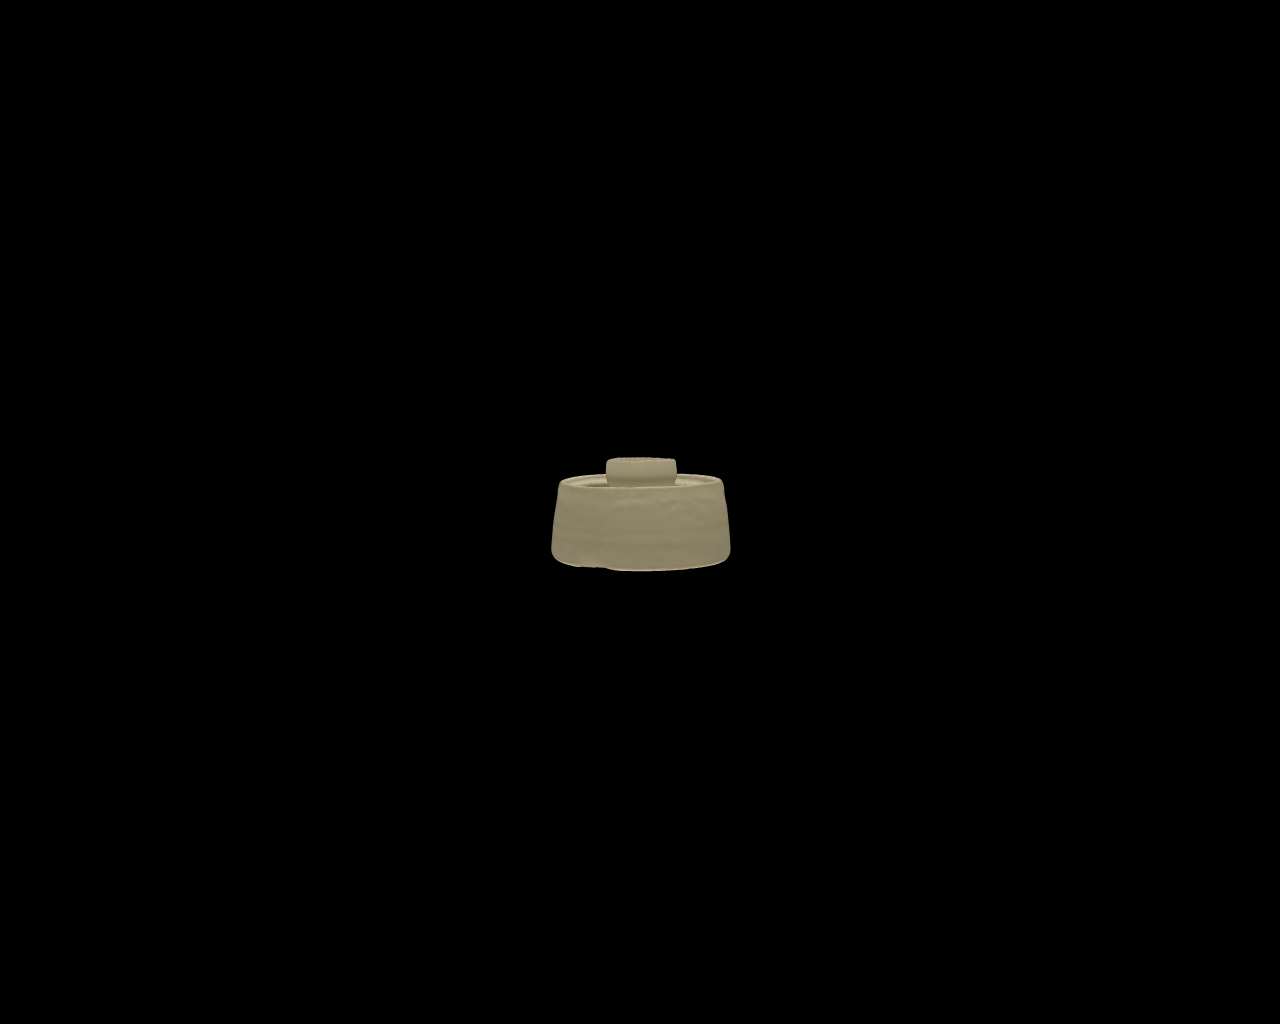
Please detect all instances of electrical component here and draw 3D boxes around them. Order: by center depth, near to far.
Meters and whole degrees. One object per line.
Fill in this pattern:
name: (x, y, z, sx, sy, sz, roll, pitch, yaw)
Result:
electrical component: (0.001, -0.003, 0.650, 0.108, 0.060, 0.108, 0, 7, 0)
